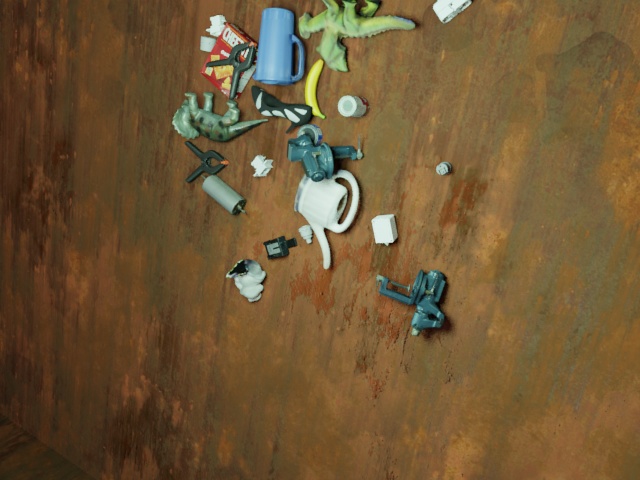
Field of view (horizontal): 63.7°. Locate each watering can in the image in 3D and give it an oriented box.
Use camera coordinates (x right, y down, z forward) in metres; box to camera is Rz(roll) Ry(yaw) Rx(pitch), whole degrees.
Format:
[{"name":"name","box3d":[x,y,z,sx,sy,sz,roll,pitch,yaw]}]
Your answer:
[{"name":"watering can","box3d":[0.005,-0.089,1.768,0.226,0.104,0.343,28,109,22]}]

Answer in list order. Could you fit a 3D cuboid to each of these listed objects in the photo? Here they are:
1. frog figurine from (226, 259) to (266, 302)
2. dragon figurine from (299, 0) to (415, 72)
[{"name":"frog figurine","box3d":[-0.264,0.155,1.975,0.136,0.126,0.157,-25,124,22]},{"name":"dragon figurine","box3d":[0.090,-0.658,1.653,0.414,0.124,0.237,35,131,21]}]
